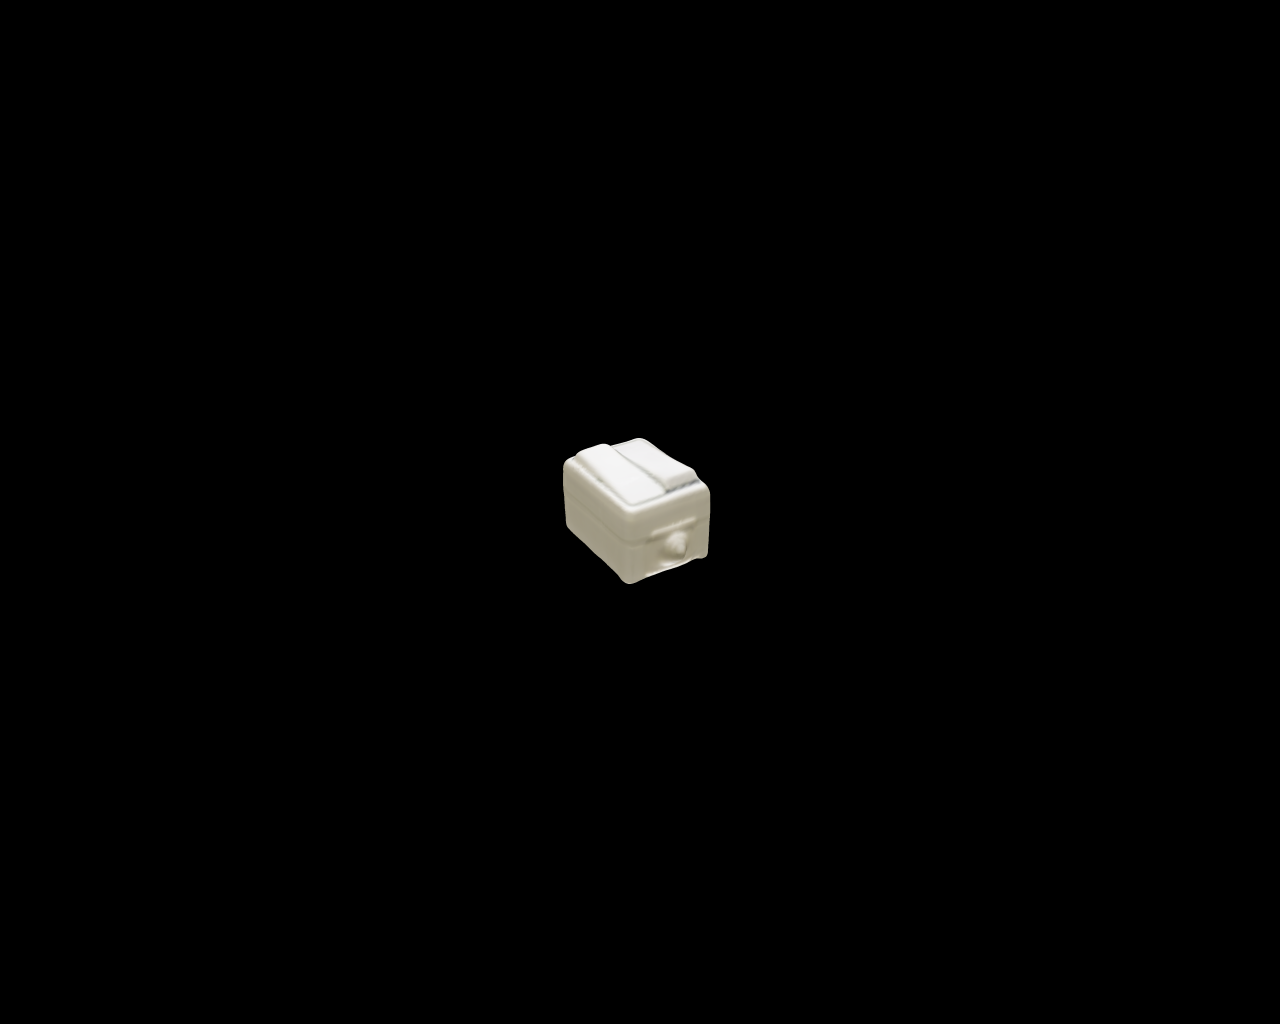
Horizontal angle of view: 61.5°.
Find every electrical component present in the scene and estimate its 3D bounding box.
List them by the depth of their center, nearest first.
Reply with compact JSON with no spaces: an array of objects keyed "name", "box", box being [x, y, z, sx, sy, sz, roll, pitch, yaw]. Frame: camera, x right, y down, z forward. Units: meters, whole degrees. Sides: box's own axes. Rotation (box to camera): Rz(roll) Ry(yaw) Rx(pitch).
[{"name":"electrical component","box":[0.001,-0.003,0.650,0.062,0.061,0.096,-18,36,-27]}]
